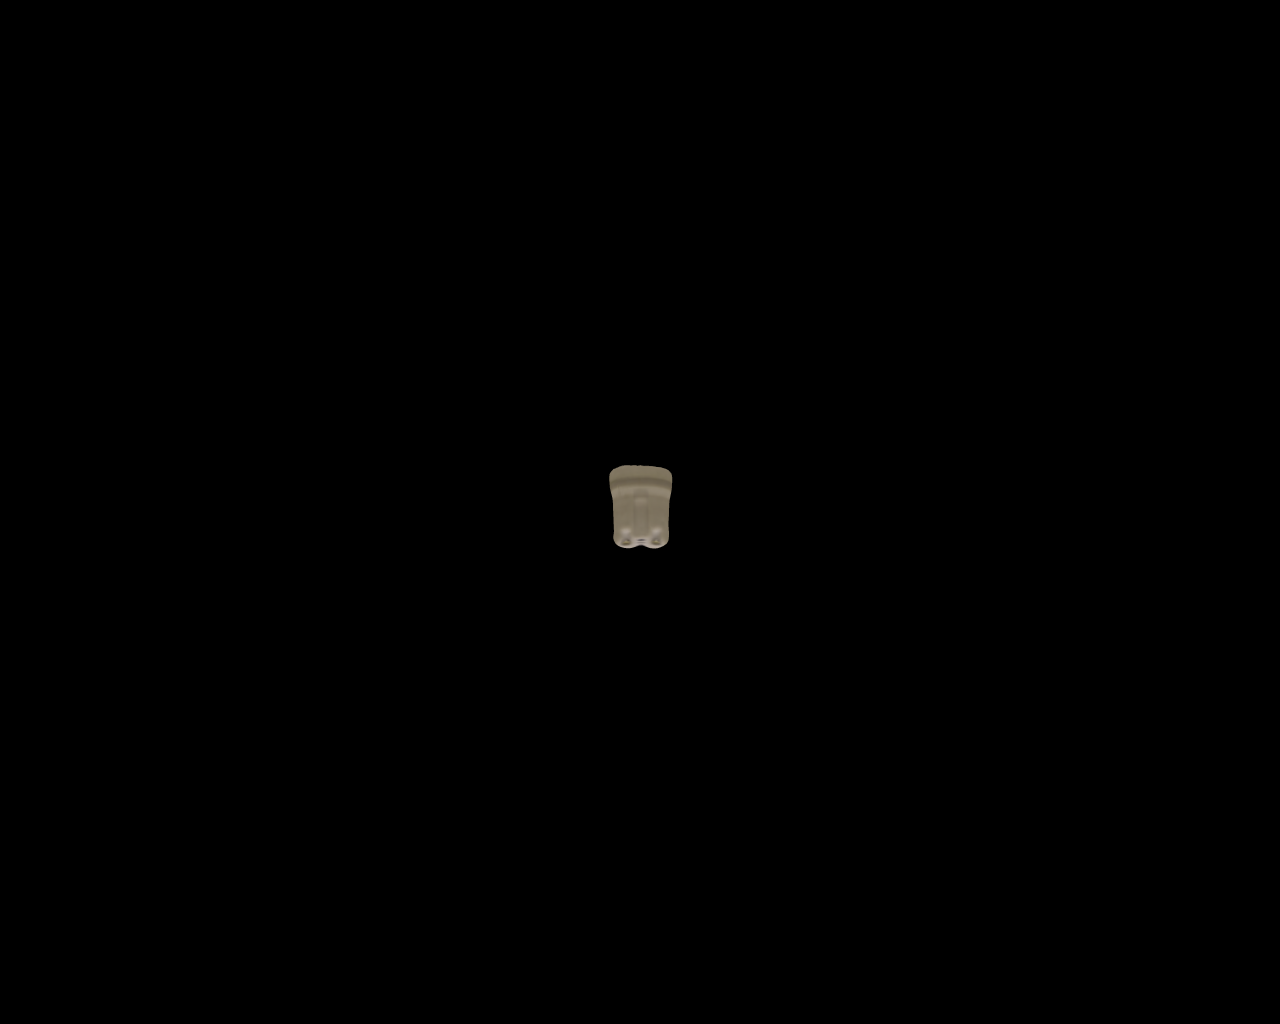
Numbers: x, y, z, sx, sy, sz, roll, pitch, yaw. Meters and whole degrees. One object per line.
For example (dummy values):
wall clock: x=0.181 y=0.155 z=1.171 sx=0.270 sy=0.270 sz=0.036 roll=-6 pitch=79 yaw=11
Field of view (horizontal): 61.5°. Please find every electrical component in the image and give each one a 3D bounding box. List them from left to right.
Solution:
electrical component: x=0.001 y=-0.003 z=0.650 sx=0.040 sy=0.046 sz=0.040 roll=0 pitch=-11 yaw=0
